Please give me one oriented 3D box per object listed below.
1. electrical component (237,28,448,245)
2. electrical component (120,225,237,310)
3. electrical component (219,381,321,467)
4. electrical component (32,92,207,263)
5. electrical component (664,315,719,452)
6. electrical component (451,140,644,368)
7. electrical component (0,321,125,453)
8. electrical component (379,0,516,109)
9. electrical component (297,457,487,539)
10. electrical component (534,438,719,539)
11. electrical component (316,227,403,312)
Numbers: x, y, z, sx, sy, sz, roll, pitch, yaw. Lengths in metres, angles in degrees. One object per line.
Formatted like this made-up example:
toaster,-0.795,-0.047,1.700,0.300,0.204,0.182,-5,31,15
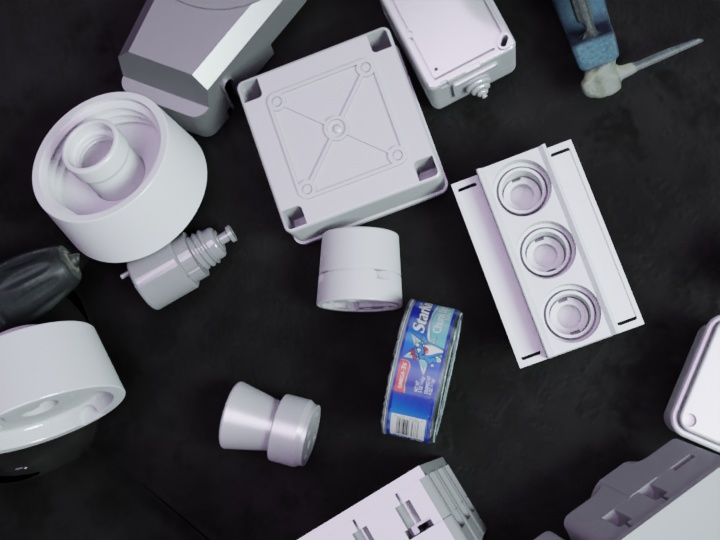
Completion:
electrical component,-0.011,-0.086,0.705,0.109,0.056,0.108,-20,81,5
electrical component,-0.119,-0.006,0.719,0.078,0.040,0.040,-30,80,4
electrical component,-0.058,0.100,0.695,0.055,0.045,0.045,13,85,9
electrical component,-0.162,-0.066,0.704,0.108,0.060,0.108,-8,62,16
electrical component,0.249,0.082,0.645,0.113,0.057,0.078,23,87,10
electrical component,0.116,-0.009,0.673,0.079,0.063,0.121,-21,81,5
electrical component,-0.213,0.070,0.692,0.108,0.108,0.060,-25,74,5
electrical component,0.060,-0.151,0.700,0.062,0.061,0.096,-27,80,4
electrical component,0.021,0.160,0.622,0.089,0.150,0.061,-32,78,3
electrical component,0.143,0.191,0.609,0.186,0.060,0.105,-31,105,-14
electrical component,0.000,0.000,0.694,0.055,0.055,0.047,-1,79,8
